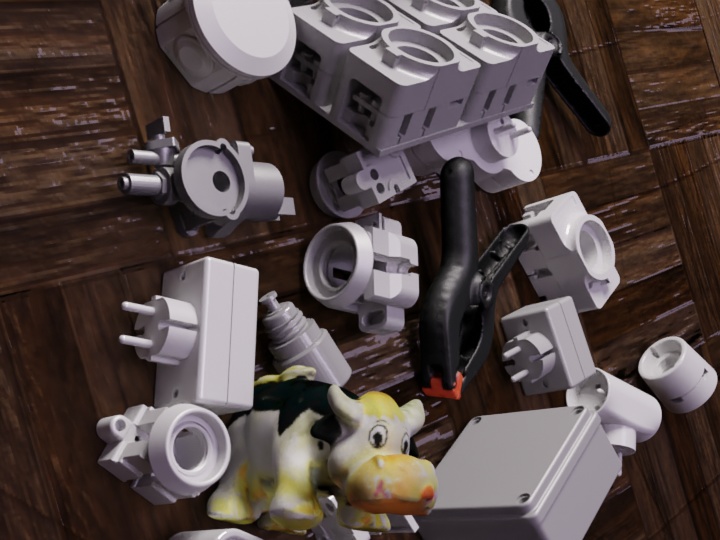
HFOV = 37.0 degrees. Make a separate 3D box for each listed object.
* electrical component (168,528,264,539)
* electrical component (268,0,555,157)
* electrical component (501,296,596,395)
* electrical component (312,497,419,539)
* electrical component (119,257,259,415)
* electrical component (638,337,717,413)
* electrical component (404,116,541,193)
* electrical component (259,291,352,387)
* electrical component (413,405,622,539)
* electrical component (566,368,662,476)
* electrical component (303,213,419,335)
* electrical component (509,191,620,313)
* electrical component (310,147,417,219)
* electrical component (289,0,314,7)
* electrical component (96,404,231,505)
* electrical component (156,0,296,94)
[{"bbox_3d":[-0.065,0.181,0.593,0.095,0.059,0.053,33,57,-34],"label":"electrical component"},{"bbox_3d":[0.043,-0.151,0.758,0.105,0.060,0.186,38,38,25],"label":"electrical component"},{"bbox_3d":[0.136,0.065,0.835,0.077,0.047,0.065,-21,93,-46],"label":"electrical component"},{"bbox_3d":[-0.005,0.141,0.678,0.064,0.042,0.081,-42,107,-39],"label":"electrical component"},{"bbox_3d":[-0.102,0.036,0.609,0.076,0.047,0.083,16,68,-40],"label":"electrical component"},{"bbox_3d":[0.285,0.093,0.970,0.047,0.055,0.055,44,51,-22],"label":"electrical component"},{"bbox_3d":[0.096,-0.099,0.825,0.138,0.074,0.052,8,73,-43],"label":"electrical component"},{"bbox_3d":[-0.038,0.048,0.673,0.040,0.040,0.078,-45,110,-42],"label":"electrical component"},{"bbox_3d":[0.107,0.150,0.738,0.108,0.109,0.056,-46,112,-42],"label":"electrical component"},{"bbox_3d":[0.210,0.130,0.891,0.077,0.044,0.079,27,60,-37],"label":"electrical component"},{"bbox_3d":[0.000,0.000,0.713,0.057,0.058,0.078,15,68,-44],"label":"electrical component"},{"bbox_3d":[0.171,-0.013,0.887,0.050,0.056,0.089,-43,109,-43],"label":"electrical component"},{"bbox_3d":[-0.001,-0.062,0.732,0.066,0.055,0.048,-33,102,-45],"label":"electrical component"},{"bbox_3d":[-0.051,-0.207,0.733,0.066,0.048,0.055,30,51,-36],"label":"electrical component"},{"bbox_3d":[-0.103,0.099,0.583,0.066,0.055,0.048,45,51,-26],"label":"electrical component"},{"bbox_3d":[-0.084,-0.154,0.680,0.080,0.051,0.080,15,68,-41],"label":"electrical component"}]
